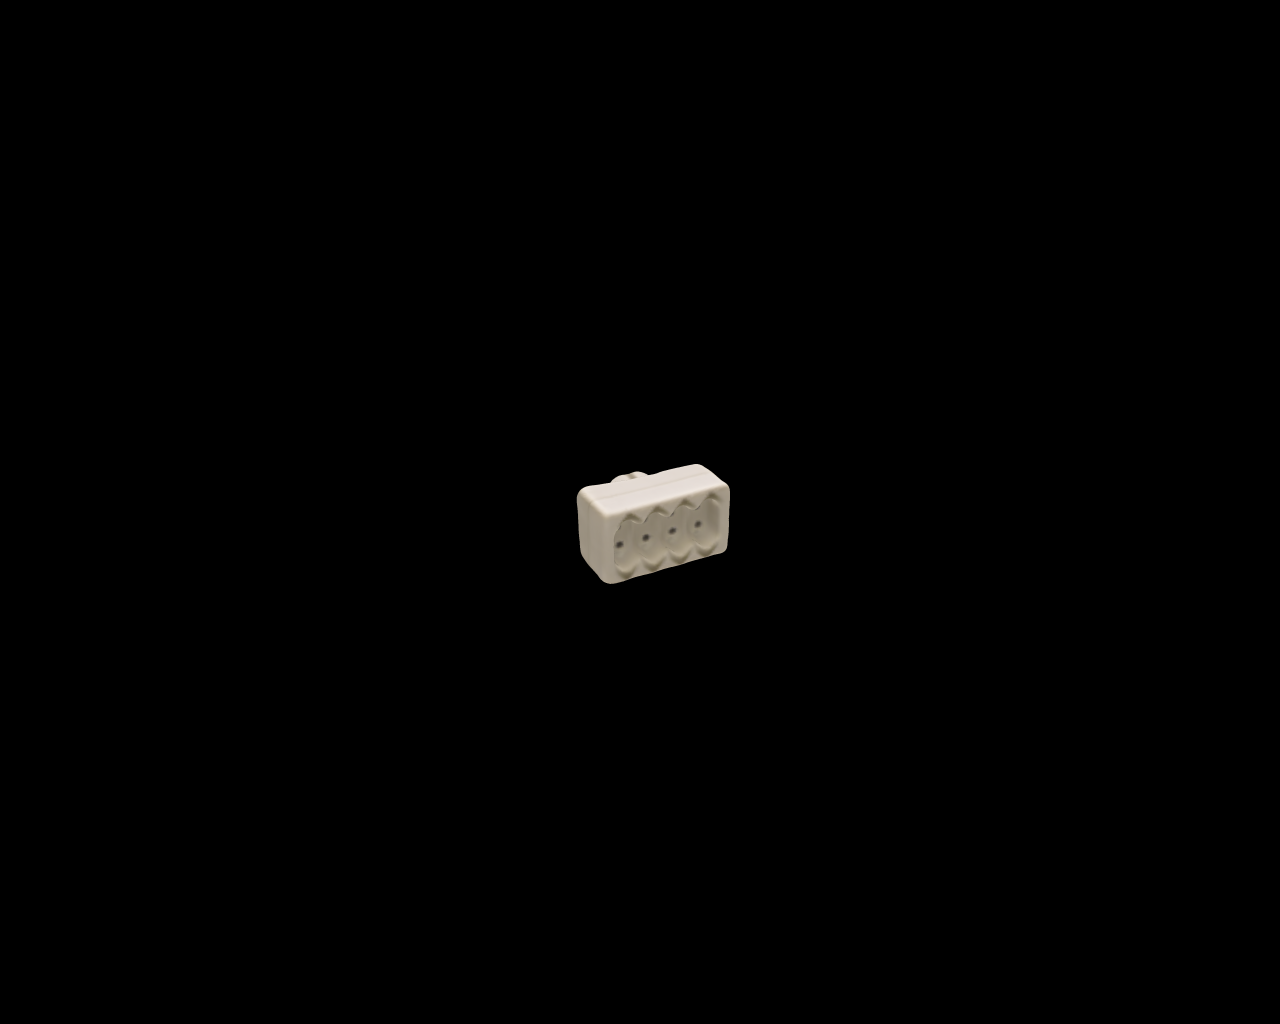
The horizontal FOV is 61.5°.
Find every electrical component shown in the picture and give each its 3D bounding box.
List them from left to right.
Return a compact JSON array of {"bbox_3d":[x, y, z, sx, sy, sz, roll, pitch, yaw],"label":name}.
[{"bbox_3d":[0.001,-0.003,0.650,0.083,0.047,0.076,-13,32,-22],"label":"electrical component"}]
